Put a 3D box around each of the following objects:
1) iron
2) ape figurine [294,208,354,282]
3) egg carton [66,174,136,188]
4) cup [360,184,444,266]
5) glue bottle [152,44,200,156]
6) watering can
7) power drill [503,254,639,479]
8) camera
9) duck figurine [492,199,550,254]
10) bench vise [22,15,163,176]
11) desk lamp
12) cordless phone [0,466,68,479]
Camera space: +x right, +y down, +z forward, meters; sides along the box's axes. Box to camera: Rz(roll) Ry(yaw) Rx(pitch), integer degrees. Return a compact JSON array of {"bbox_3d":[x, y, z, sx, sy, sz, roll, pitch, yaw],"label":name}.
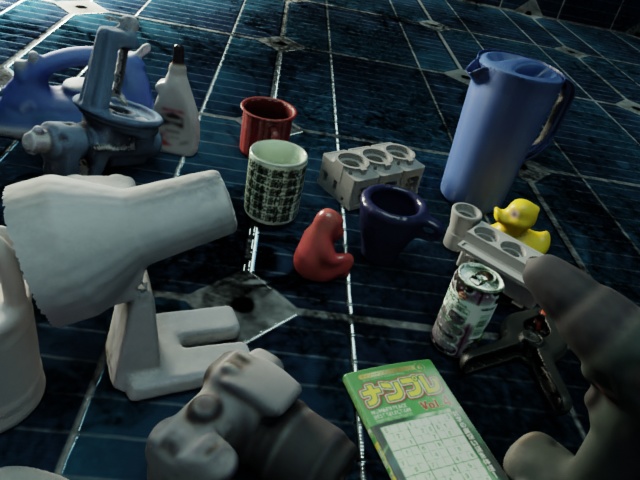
[{"bbox_3d":[-0.378,-0.236,0.886,0.259,0.141,0.118,-10,41,-29],"label":"iron"},{"bbox_3d":[0.007,0.003,0.720,0.076,0.092,0.077,-5,38,-23],"label":"ape figurine"},{"bbox_3d":[-0.267,-0.023,0.687,0.107,0.069,0.150,-3,38,-21],"label":"egg carton"},{"bbox_3d":[0.102,-0.009,0.764,0.117,0.095,0.092,26,37,18],"label":"cup"},{"bbox_3d":[-0.221,-0.215,0.879,0.078,0.173,0.037,8,35,-6],"label":"glue bottle"},{"bbox_3d":[-0.286,0.057,0.461,0.101,0.194,0.172,-9,40,-28],"label":"watering can"},{"bbox_3d":[0.242,0.148,0.490,0.228,0.208,0.076,36,41,29],"label":"power drill"},{"bbox_3d":[-0.046,0.165,0.468,0.136,0.101,0.143,27,37,20],"label":"camera"},{"bbox_3d":[0.296,-0.019,0.848,0.104,0.086,0.077,11,35,-2],"label":"duck figurine"},{"bbox_3d":[-0.287,-0.176,0.763,0.121,0.220,0.207,16,35,5],"label":"bench vise"},{"bbox_3d":[-0.158,0.035,0.515,0.204,0.213,0.117,-6,39,-24],"label":"desk lamp"},{"bbox_3d":[-0.173,0.181,0.331,0.094,0.185,0.147,-3,38,-21],"label":"cordless phone"}]
